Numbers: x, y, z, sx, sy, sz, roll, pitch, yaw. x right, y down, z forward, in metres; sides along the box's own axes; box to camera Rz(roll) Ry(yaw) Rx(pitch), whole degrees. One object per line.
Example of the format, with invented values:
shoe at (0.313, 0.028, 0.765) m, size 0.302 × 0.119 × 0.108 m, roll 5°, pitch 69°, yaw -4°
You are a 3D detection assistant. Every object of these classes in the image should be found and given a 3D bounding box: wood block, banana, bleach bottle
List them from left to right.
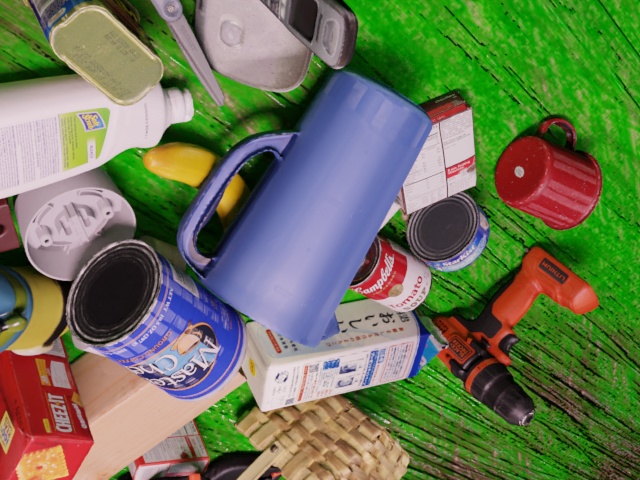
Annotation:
bleach bottle at (-0.227, -0.085, 0.882) m, size 0.250 × 0.068 × 0.103 m, roll -14°, pitch 138°, yaw -23°
wood block at (-0.192, 0.154, 1.105) m, size 0.206 × 0.090 × 0.090 m, roll -36°, pitch 138°, yaw 5°
banana at (-0.100, -0.042, 0.997) m, size 0.197 × 0.037 × 0.069 m, roll 57°, pitch 48°, yaw -51°

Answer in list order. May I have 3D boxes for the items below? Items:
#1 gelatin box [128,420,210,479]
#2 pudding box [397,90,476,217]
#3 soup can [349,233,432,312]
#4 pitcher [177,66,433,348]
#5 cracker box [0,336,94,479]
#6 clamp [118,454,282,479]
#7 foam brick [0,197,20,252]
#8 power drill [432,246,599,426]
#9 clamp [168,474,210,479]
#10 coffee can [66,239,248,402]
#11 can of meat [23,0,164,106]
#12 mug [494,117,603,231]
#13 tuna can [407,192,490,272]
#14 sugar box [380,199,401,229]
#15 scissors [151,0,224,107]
gelatin box at (-0.176, 0.231, 1.198) m, size 0.089 × 0.073 × 0.030 m, roll 1°, pitch 130°, yaw -32°
pudding box at (0.113, -0.088, 1.098) m, size 0.090 × 0.039 × 0.113 m, roll -23°, pitch 135°, yaw -9°
soup can at (0.068, 0.034, 1.163) m, size 0.068 × 0.068 × 0.102 m, roll -47°, pitch 137°, yaw 15°
pitcher at (-0.009, -0.037, 0.980) m, size 0.243 × 0.145 × 0.149 m, roll -60°, pitch 157°, yaw 3°
cracker box at (-0.307, 0.206, 1.030) m, size 0.072 × 0.164 × 0.214 m, roll 14°, pitch 120°, yaw -37°
clamp at (-0.146, 0.310, 1.318) m, size 0.210 × 0.036 × 0.164 m, roll -24°, pitch 135°, yaw -10°
foam brick at (-0.301, -0.017, 0.908) m, size 0.078 × 0.051 × 0.053 m, roll -17°, pitch 136°, yaw -17°
power drill at (0.236, 0.109, 1.262) m, size 0.187 × 0.185 × 0.057 m, roll -41°, pitch 139°, yaw -5°
clamp at (-0.159, 0.290, 1.202) m, size 0.120 × 0.039 × 0.172 m, roll 0°, pitch 163°, yaw -36°
coffee can at (-0.145, 0.075, 0.967) m, size 0.103 × 0.103 × 0.140 m, roll -39°, pitch 140°, yaw 7°
can of meat at (-0.174, -0.162, 0.824) m, size 0.057 × 0.084 × 0.102 m, roll -40°, pitch 137°, yaw 8°
mug at (0.248, -0.076, 1.162) m, size 0.081 × 0.093 × 0.117 m, roll 18°, pitch 88°, yaw -35°
tuna can at (0.139, -0.009, 1.151) m, size 0.086 × 0.086 × 0.033 m, roll -42°, pitch 139°, yaw 10°
sugar box at (-0.007, 0.001, 1.105) m, size 0.176 × 0.048 × 0.093 m, roll -47°, pitch 136°, yaw 17°
scissors at (-0.110, -0.203, 0.843) m, size 0.096 × 0.016 × 0.201 m, roll -44°, pitch 124°, yaw 2°
